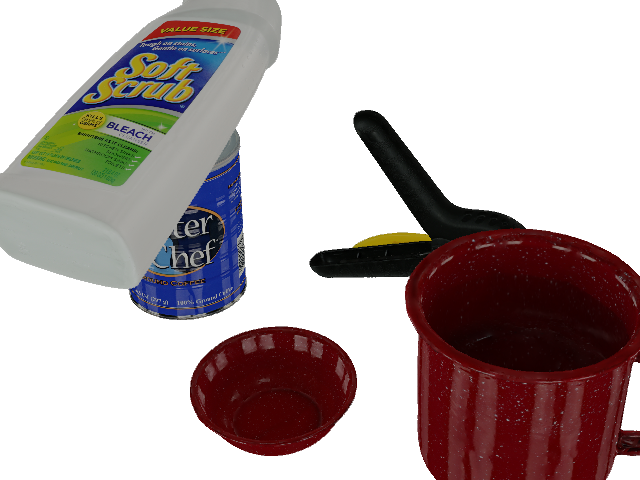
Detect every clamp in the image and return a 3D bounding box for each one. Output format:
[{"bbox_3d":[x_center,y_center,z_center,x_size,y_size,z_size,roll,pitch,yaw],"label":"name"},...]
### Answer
[{"bbox_3d":[0.095,-0.004,0.811,0.210,0.165,0.036,21,43,15],"label":"clamp"}]

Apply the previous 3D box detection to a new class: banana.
[{"bbox_3d":[0.115,0.024,1.073,0.198,0.037,0.069,6,44,12],"label":"banana"}]

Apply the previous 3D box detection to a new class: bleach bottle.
[{"bbox_3d":[-0.098,-0.089,0.657,0.103,0.250,0.068,15,-37,17],"label":"bleach bottle"}]

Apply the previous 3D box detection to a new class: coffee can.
[{"bbox_3d":[-0.115,-0.020,0.884,0.103,0.140,0.103,0,32,0],"label":"coffee can"}]

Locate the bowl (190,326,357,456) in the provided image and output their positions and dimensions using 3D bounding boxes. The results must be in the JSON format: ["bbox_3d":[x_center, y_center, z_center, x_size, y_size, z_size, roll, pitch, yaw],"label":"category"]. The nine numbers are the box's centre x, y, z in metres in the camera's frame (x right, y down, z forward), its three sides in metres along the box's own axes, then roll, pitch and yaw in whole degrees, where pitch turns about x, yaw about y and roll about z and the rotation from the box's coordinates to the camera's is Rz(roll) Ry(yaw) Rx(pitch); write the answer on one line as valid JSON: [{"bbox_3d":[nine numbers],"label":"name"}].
[{"bbox_3d":[-0.044,0.156,1.038,0.162,0.055,0.162,-3,37,2],"label":"bowl"}]

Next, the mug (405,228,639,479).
[{"bbox_3d":[0.091,0.056,0.422,0.117,0.081,0.093,7,36,14],"label":"mug"}]
